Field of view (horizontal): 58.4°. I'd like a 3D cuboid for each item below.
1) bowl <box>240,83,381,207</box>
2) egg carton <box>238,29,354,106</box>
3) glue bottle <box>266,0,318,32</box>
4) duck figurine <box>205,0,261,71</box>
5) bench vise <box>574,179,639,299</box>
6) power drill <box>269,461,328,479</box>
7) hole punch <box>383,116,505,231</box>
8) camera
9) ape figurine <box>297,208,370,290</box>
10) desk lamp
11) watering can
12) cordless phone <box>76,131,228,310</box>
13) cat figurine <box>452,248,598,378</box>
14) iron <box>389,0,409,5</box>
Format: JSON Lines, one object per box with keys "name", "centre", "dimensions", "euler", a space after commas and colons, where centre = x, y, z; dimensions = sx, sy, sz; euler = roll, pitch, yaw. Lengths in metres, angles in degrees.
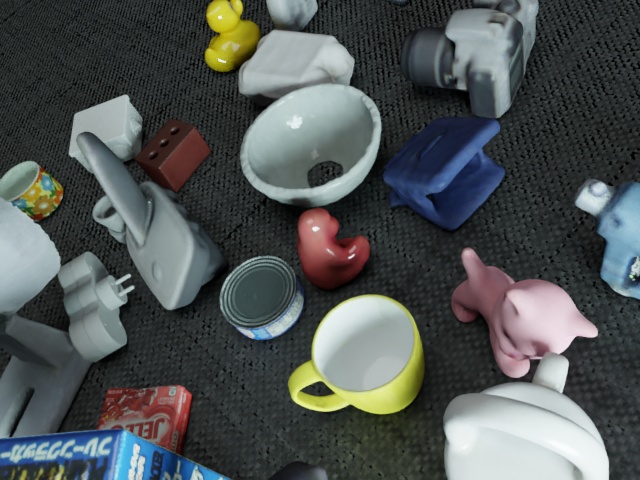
{"name": "bowl", "centre": [-0.003, -0.098, 0.665], "dimensions": [0.167, 0.075, 0.167], "euler": [-10, 55, 14]}
{"name": "egg carton", "centre": [-0.032, -0.222, 0.762], "dimensions": [0.149, 0.070, 0.107], "euler": [16, 65, 28]}
{"name": "glue bottle", "centre": [-0.057, -0.380, 0.811], "dimensions": [0.037, 0.173, 0.078], "euler": [22, 68, 31]}
{"name": "duck figurine", "centre": [-0.141, -0.312, 0.852], "dimensions": [0.077, 0.086, 0.105], "euler": [22, 67, 31]}
{"name": "bench vise", "centre": [0.288, -0.006, 0.404], "dimensions": [0.206, 0.220, 0.121], "euler": [6, 60, 24]}
{"name": "power drill", "centre": [-0.051, 0.253, 0.363], "dimensions": [0.075, 0.209, 0.230], "euler": [34, 74, 35]}
{"name": "hole punch", "centre": [0.123, -0.080, 0.596], "dimensions": [0.109, 0.091, 0.100], "euler": [-46, 54, -13]}
{"name": "camera", "centre": [0.171, -0.232, 0.674], "dimensions": [0.136, 0.101, 0.143], "euler": [14, 64, 28]}
{"name": "ape figurine", "centre": [0.005, 0.002, 0.584], "dimensions": [0.077, 0.092, 0.076], "euler": [34, 74, 34]}
{"name": "desk lamp", "centre": [-0.329, 0.087, 0.574], "dimensions": [0.117, 0.214, 0.203], "euler": [4, 59, 23]}
{"name": "watering can", "centre": [0.132, 0.153, 0.371], "dimensions": [0.100, 0.194, 0.173], "euler": [-6, 56, 17]}
{"name": "cordless phone", "centre": [-0.192, -0.022, 0.614], "dimensions": [0.094, 0.185, 0.147], "euler": [-42, 53, -9]}
{"name": "cat figurine", "centre": [0.161, 0.055, 0.474], "dimensions": [0.067, 0.118, 0.127], "euler": [-35, 53, -4]}
{"name": "iron", "centre": [0.089, -0.479, 0.844], "dimensions": [0.118, 0.142, 0.258], "euler": [-16, 54, 10]}
